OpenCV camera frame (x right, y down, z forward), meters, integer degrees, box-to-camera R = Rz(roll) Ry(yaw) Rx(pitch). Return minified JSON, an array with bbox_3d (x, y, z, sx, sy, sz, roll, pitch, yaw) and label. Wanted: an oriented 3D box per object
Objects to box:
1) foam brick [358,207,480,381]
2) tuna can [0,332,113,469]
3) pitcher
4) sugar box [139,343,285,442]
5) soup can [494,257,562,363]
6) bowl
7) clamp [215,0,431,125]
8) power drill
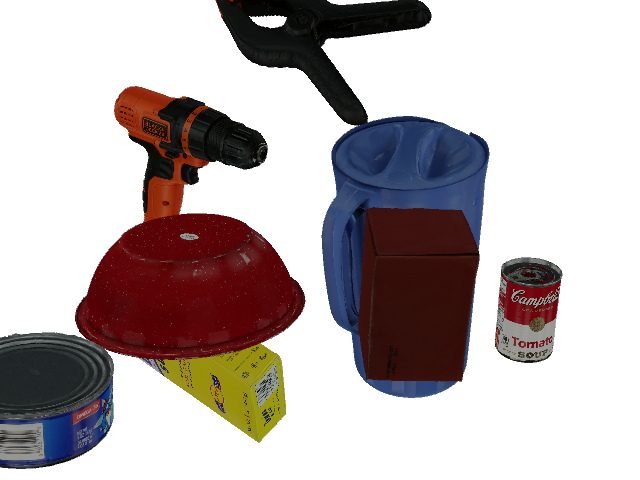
[{"bbox_3d":[0.048,0.028,0.551,0.053,0.078,0.051,1,30,-4],"label":"foam brick"},{"bbox_3d":[-0.152,0.083,0.561,0.086,0.034,0.086,3,23,-1],"label":"tuna can"},{"bbox_3d":[0.073,0.024,0.956,0.149,0.243,0.145,-5,32,-3],"label":"pitcher"},{"bbox_3d":[-0.112,0.095,0.933,0.176,0.093,0.048,28,55,24],"label":"sugar box"},{"bbox_3d":[0.236,0.079,1.217,0.068,0.102,0.068,0,25,0],"label":"soup can"},{"bbox_3d":[-0.092,0.022,0.743,0.162,0.055,0.162,-2,22,0],"label":"bowl"},{"bbox_3d":[-0.001,-0.169,0.844,0.172,0.120,0.039,33,-25,21],"label":"clamp"},{"bbox_3d":[-0.133,-0.055,1.104,0.185,0.188,0.057,23,35,29],"label":"power drill"}]
